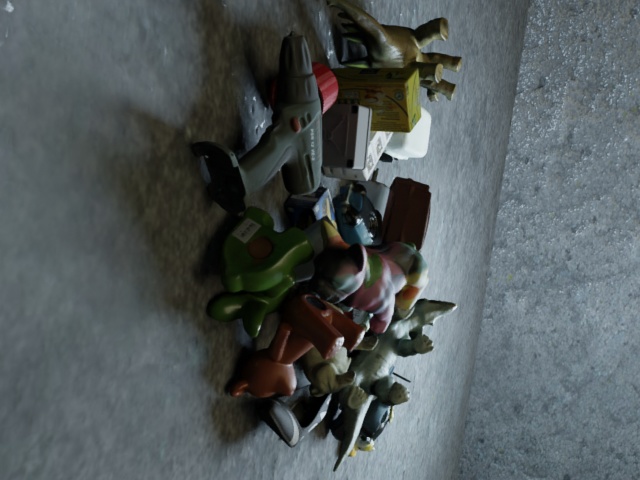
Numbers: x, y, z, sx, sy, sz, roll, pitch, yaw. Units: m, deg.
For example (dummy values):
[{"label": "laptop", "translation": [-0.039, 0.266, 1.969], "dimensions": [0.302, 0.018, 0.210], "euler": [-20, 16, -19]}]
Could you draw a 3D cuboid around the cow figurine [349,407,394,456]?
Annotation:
[{"label": "cow figurine", "translation": [0.124, 0.459, 1.324], "dimensions": [0.068, 0.098, 0.167], "euler": [67, 40, -55]}]

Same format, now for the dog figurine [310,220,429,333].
[{"label": "dog figurine", "translation": [0.073, 0.037, 0.809], "dimensions": [0.191, 0.109, 0.219], "euler": [-43, 144, -13]}]

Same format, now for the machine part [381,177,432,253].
[{"label": "machine part", "translation": [0.171, -0.018, 1.162], "dimensions": [0.201, 0.087, 0.201], "euler": [108, -2, -70]}]

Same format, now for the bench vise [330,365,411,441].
[{"label": "bench vise", "translation": [0.116, 0.344, 1.203], "dimensions": [0.240, 0.129, 0.223], "euler": [-42, 160, -51]}]

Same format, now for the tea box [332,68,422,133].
[{"label": "tea box", "translation": [0.090, -0.252, 0.966], "dimensions": [0.068, 0.170, 0.098], "euler": [-55, 145, -41]}]

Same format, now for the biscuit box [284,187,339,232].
[{"label": "biscuit box", "translation": [-0.002, -0.003, 0.979], "dimensions": [0.059, 0.063, 0.202], "euler": [-57, 144, -36]}]

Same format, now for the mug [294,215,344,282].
[{"label": "mug", "translation": [-0.008, 0.027, 0.893], "dimensions": [0.109, 0.107, 0.081], "euler": [61, 1, -40]}]

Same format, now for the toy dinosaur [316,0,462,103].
[{"label": "toy dinosaur", "translation": [0.139, -0.346, 0.999], "dimensions": [0.471, 0.199, 0.105], "euler": [17, 84, -63]}]

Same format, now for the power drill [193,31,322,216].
[{"label": "power drill", "translation": [-0.075, -0.146, 0.745], "dimensions": [0.207, 0.086, 0.231], "euler": [-47, 140, -40]}]

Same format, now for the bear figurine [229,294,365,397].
[{"label": "bear figurine", "translation": [-0.043, 0.186, 0.838], "dimensions": [0.195, 0.132, 0.120], "euler": [-59, 155, 10]}]

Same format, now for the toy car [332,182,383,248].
[{"label": "toy car", "translation": [0.054, -0.030, 1.031], "dimensions": [0.161, 0.103, 0.109], "euler": [54, 39, -43]}]

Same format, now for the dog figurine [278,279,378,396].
[{"label": "dog figurine", "translation": [-0.020, 0.168, 0.948], "dimensions": [0.172, 0.190, 0.121], "euler": [-58, -167, -9]}]

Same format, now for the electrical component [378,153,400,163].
[{"label": "electrical component", "translation": [0.154, -0.242, 1.216], "dimensions": [0.115, 0.058, 0.134], "euler": [-57, 144, -35]}]

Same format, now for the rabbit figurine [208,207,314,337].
[{"label": "rabbit figurine", "translation": [-0.082, 0.065, 0.794], "dimensions": [0.159, 0.121, 0.170], "euler": [-60, 160, -28]}]

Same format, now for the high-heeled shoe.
[{"label": "high-heeled shoe", "translation": [-0.030, 0.291, 0.966], "dimensions": [0.145, 0.086, 0.248], "euler": [-45, 159, -19]}]

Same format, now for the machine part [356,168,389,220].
[{"label": "machine part", "translation": [0.093, -0.037, 1.136], "dimensions": [0.079, 0.079, 0.243], "euler": [34, 68, -60]}]

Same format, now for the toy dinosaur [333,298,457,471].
[{"label": "toy dinosaur", "translation": [0.106, 0.235, 1.028], "dimensions": [0.405, 0.131, 0.192], "euler": [-50, -179, -18]}]
